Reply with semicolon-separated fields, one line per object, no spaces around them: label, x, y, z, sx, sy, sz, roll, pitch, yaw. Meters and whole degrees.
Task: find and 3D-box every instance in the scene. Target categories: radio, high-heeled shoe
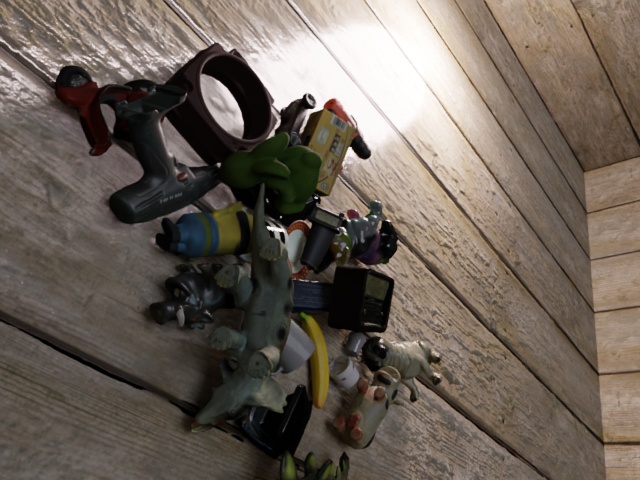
radio;0.094;0.132;1.161;0.229;0.073;0.131;24;74;-65
high-heeled shoe;-0.093;-0.098;1.123;0.145;0.086;0.248;43;19;10

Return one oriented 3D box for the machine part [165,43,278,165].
machine part;-0.186;-0.259;1.035;0.201;0.087;0.201;52;43;-26

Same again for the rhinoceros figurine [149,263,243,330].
rhinoceros figurine;-0.201;0.092;0.903;0.190;0.073;0.112;-10;98;-55

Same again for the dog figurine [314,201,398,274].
dog figurine;0.078;0.021;1.233;0.191;0.109;0.219;59;45;-21

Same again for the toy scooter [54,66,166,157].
toy scooter;-0.324;-0.193;0.856;0.184;0.075;0.135;-1;77;-47

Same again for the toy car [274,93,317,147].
toy car;-0.067;-0.249;1.168;0.053;0.089;0.202;39;49;-28

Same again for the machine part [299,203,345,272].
machine part;-0.002;-0.003;1.124;0.084;0.039;0.139;21;81;-11

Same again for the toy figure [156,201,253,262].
toy figure;-0.187;-0.008;0.934;0.180;0.082;0.089;-10;71;-45

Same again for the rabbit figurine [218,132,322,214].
rabbit figurine;-0.091;-0.117;0.960;0.170;0.159;0.121;-1;78;-26

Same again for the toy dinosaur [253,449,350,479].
toy dinosaur;-0.059;0.464;0.863;0.471;0.105;0.198;-27;114;-58

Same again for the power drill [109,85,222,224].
power drill;-0.248;-0.141;0.874;0.232;0.086;0.207;-41;149;-43

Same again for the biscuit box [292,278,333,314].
biscuit box;-0.056;0.111;1.073;0.202;0.059;0.063;14;68;-47

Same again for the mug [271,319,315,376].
mug;-0.080;0.192;1.009;0.109;0.081;0.107;-41;99;-28

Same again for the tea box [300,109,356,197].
tea box;0.000;-0.190;1.188;0.098;0.068;0.169;29;79;-28

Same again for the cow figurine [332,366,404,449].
cow figurine;0.114;0.354;1.147;0.195;0.086;0.127;-53;143;-29

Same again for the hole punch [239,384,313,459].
hole punch;-0.077;0.321;0.965;0.142;0.092;0.115;-65;153;-43

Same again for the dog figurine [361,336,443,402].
dog figurine;0.185;0.266;1.285;0.190;0.121;0.172;39;13;-12

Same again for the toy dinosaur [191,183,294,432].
toy dinosaur;-0.098;0.125;0.901;0.192;0.131;0.405;74;27;-67
